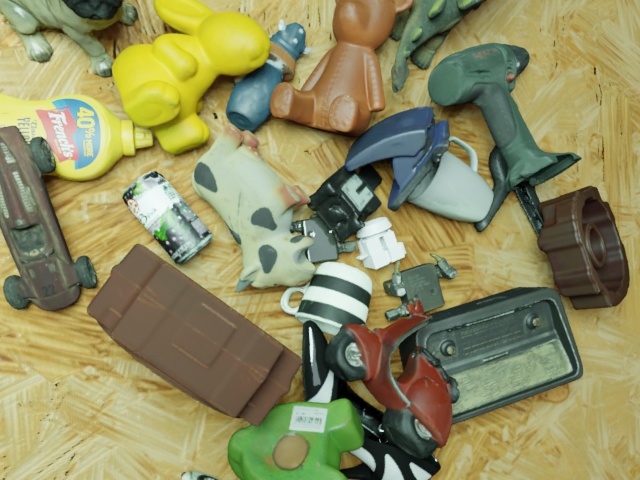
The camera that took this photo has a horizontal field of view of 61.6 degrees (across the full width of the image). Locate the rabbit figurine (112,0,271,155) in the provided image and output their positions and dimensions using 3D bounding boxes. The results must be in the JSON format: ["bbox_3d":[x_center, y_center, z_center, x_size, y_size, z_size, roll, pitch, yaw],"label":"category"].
[{"bbox_3d":[-0.140,-0.202,0.620,0.173,0.121,0.162,-27,60,10],"label":"rabbit figurine"}]

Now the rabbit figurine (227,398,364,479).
[{"bbox_3d":[-0.027,0.263,0.571,0.159,0.170,0.121,-7,41,7],"label":"rabbit figurine"}]

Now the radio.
[{"bbox_3d":[0.223,0.147,0.716,0.230,0.073,0.131,-13,88,-17],"label":"radio"}]

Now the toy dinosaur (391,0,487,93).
[{"bbox_3d":[0.225,-0.382,0.705,0.105,0.198,0.471,36,78,-13],"label":"toy dinosaur"}]

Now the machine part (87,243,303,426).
[{"bbox_3d":[-0.128,0.095,0.555,0.201,0.201,0.087,37,80,-10],"label":"machine part"}]

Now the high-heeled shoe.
[{"bbox_3d":[0.062,0.202,0.645,0.145,0.086,0.248,-10,109,3],"label":"high-heeled shoe"}]

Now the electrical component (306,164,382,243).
[{"bbox_3d":[0.038,-0.058,0.693,0.075,0.048,0.119,48,35,-10],"label":"electrical component"}]

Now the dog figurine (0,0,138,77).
[{"bbox_3d":[-0.277,-0.272,0.555,0.172,0.190,0.121,10,82,-13],"label":"dog figurine"}]

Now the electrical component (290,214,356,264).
[{"bbox_3d":[-0.001,-0.002,0.692,0.094,0.021,0.063,-6,86,-9],"label":"electrical component"}]

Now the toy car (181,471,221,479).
[{"bbox_3d":[-0.092,0.337,0.619,0.202,0.056,0.073,32,83,-9],"label":"toy car"}]

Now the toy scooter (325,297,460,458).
[{"bbox_3d":[0.101,0.146,0.618,0.183,0.075,0.135,50,62,-9],"label":"toy scooter"}]

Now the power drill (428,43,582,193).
[{"bbox_3d":[0.258,-0.174,0.717,0.232,0.086,0.207,-16,80,-39],"label":"power drill"}]

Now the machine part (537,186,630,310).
[{"bbox_3d":[0.370,0.011,0.749,0.179,0.056,0.179,16,66,-39],"label":"machine part"}]

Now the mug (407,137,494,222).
[{"bbox_3d":[0.182,-0.077,0.729,0.107,0.081,0.109,29,74,-20],"label":"mug"}]

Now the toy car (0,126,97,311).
[{"bbox_3d":[-0.307,-0.016,0.566,0.089,0.053,0.201,-14,111,-10],"label":"toy car"}]

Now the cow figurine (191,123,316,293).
[{"bbox_3d":[-0.077,-0.025,0.635,0.127,0.085,0.195,-42,85,16],"label":"cow figurine"}]

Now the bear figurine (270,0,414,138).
[{"bbox_3d":[0.034,-0.227,0.657,0.120,0.132,0.195,21,102,22],"label":"bear figurine"}]

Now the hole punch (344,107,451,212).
[{"bbox_3d":[0.098,-0.117,0.672,0.092,0.142,0.115,38,119,-5],"label":"hole punch"}]

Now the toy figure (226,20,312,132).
[{"bbox_3d":[-0.066,-0.211,0.678,0.058,0.064,0.154,18,71,24],"label":"toy figure"}]

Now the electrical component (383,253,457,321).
[{"bbox_3d":[0.131,0.060,0.714,0.102,0.045,0.078,-10,86,-17],"label":"electrical component"}]
